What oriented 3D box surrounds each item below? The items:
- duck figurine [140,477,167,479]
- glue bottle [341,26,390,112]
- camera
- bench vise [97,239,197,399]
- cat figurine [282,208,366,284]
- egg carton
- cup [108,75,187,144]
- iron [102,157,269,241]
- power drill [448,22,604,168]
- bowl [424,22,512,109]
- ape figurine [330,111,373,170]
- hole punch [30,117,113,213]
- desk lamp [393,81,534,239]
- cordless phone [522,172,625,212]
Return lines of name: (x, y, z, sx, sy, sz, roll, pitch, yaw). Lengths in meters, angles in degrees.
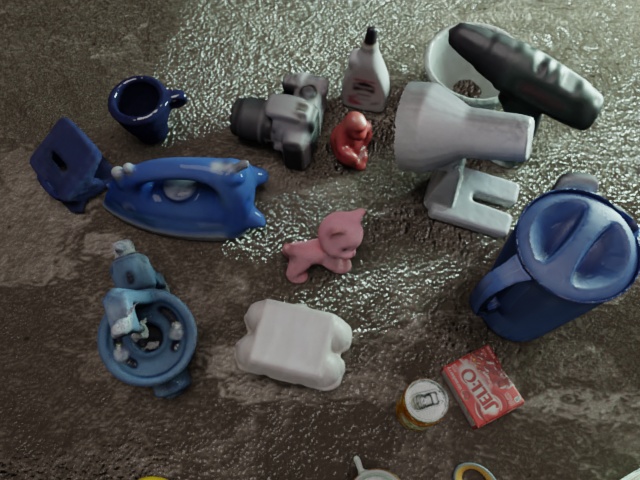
duck figurine: (-0.194, 0.329, 0.682, 0.104, 0.086, 0.077, 38, 72, 15)
glue bottle: (0.073, -0.267, 0.890, 0.078, 0.173, 0.037, 9, 67, 5)
camera: (-0.065, -0.202, 0.902, 0.136, 0.101, 0.143, 13, 67, 6)
bench vise: (-0.240, 0.089, 0.713, 0.121, 0.220, 0.207, -38, 71, -14)
cat figurine: (0.007, 0.003, 0.804, 0.128, 0.118, 0.067, -15, 67, -6)
egg carton: (-0.035, 0.140, 0.771, 0.150, 0.069, 0.107, 12, 67, 6)
cup: (-0.262, -0.199, 0.907, 0.118, 0.095, 0.091, -11, 67, -4)
iron: (-0.208, -0.078, 0.828, 0.258, 0.141, 0.118, 0, 66, 1)
power drill: (0.278, -0.202, 0.840, 0.229, 0.208, 0.076, 24, 69, 11)
bowl: (0.249, -0.271, 0.943, 0.167, 0.075, 0.167, 0, 67, 1)
ape figurine: (0.052, -0.163, 0.889, 0.076, 0.092, 0.078, 42, 73, 17)
hole punch: (-0.382, -0.114, 0.873, 0.101, 0.091, 0.108, -42, 72, -16)
desk lamp: (0.199, -0.116, 0.801, 0.203, 0.213, 0.118, 17, 68, 8)
cordless phone: (0.357, -0.028, 0.777, 0.147, 0.185, 0.094, 2, 66, 2)
